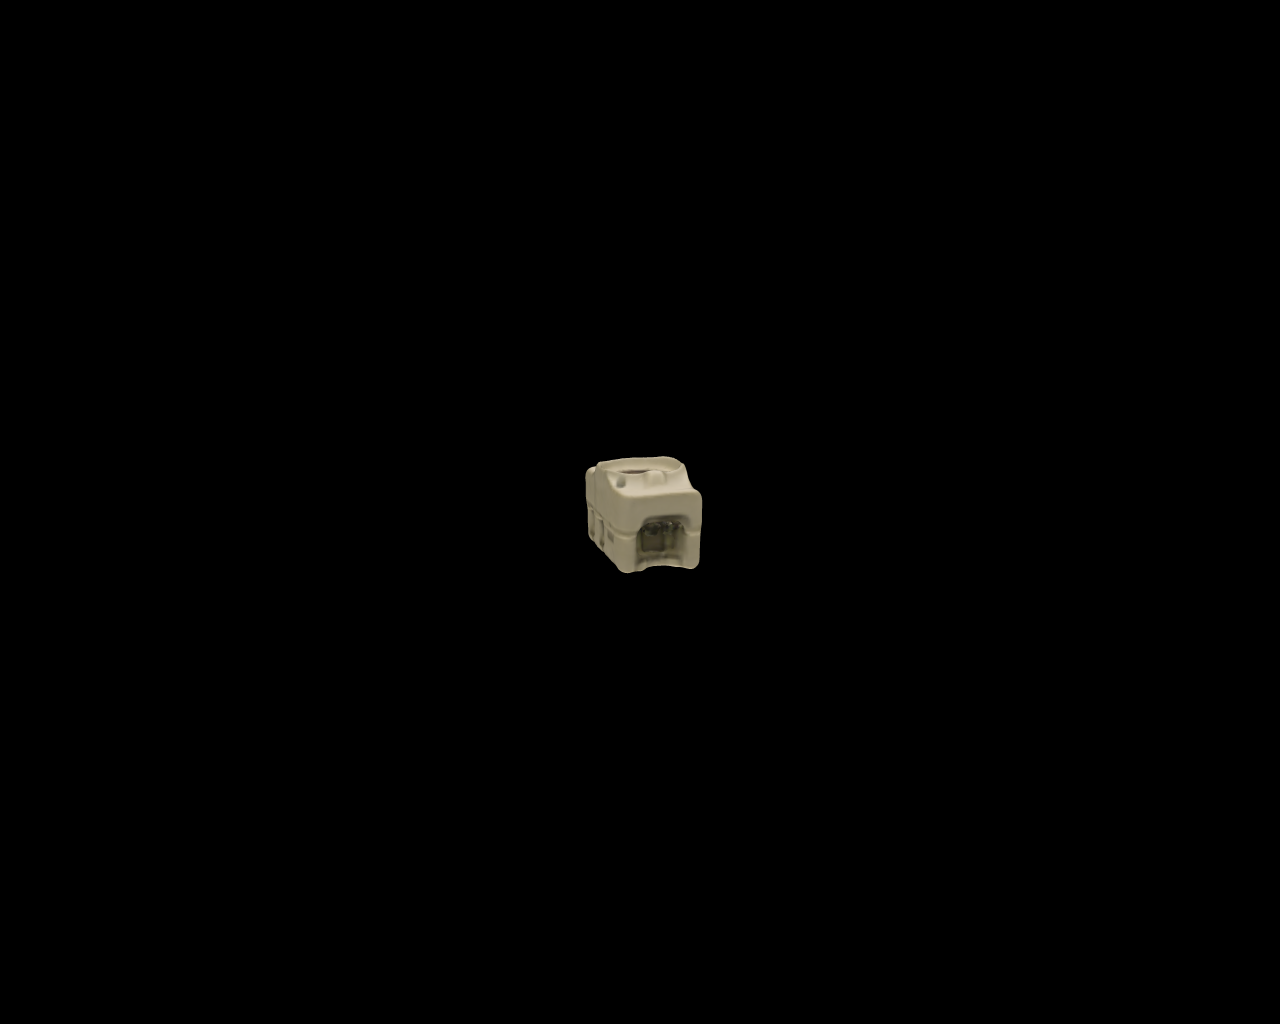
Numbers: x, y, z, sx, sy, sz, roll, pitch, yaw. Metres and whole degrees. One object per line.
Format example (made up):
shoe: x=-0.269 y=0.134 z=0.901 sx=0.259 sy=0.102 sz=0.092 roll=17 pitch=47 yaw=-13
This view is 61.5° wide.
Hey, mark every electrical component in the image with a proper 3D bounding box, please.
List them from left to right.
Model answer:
electrical component: x=0.001 y=-0.003 z=0.650 sx=0.050 sy=0.055 sz=0.089 roll=-4 pitch=15 yaw=-15
